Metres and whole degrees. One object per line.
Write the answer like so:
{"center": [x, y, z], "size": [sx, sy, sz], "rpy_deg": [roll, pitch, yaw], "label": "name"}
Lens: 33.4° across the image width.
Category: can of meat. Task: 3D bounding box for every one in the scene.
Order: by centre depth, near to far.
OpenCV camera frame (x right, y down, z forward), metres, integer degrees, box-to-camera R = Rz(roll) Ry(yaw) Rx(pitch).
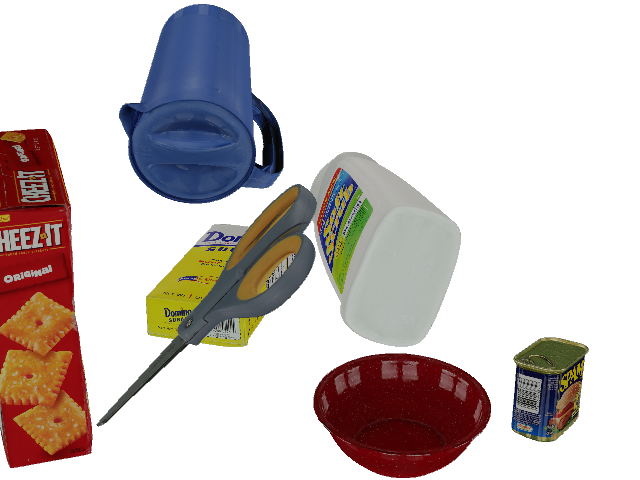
{"center": [0.247, 0.161, 1.156], "size": [0.058, 0.084, 0.101], "rpy_deg": [11, 17, 31], "label": "can of meat"}

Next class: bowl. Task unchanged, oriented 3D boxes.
{"center": [0.074, 0.168, 0.983], "size": [0.162, 0.055, 0.162], "rpy_deg": [0, 26, 0], "label": "bowl"}

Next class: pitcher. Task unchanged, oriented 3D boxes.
{"center": [-0.127, -0.159, 1.198], "size": [0.145, 0.149, 0.243], "rpy_deg": [-12, 39, 9], "label": "pitcher"}

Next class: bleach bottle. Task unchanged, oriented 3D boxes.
{"center": [0.032, -0.008, 0.834], "size": [0.068, 0.102, 0.251], "rpy_deg": [18, 11, -16], "label": "bleach bottle"}

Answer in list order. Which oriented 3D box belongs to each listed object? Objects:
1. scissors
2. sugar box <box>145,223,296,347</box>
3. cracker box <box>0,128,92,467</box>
{"center": [-0.065, 0.053, 0.630], "size": [0.016, 0.202, 0.096], "rpy_deg": [36, 4, -24], "label": "scissors"}
{"center": [-0.087, 0.037, 0.999], "size": [0.093, 0.048, 0.176], "rpy_deg": [7, 26, 12], "label": "sugar box"}
{"center": [-0.226, 0.040, 0.831], "size": [0.072, 0.214, 0.164], "rpy_deg": [-7, 27, -18], "label": "cracker box"}
